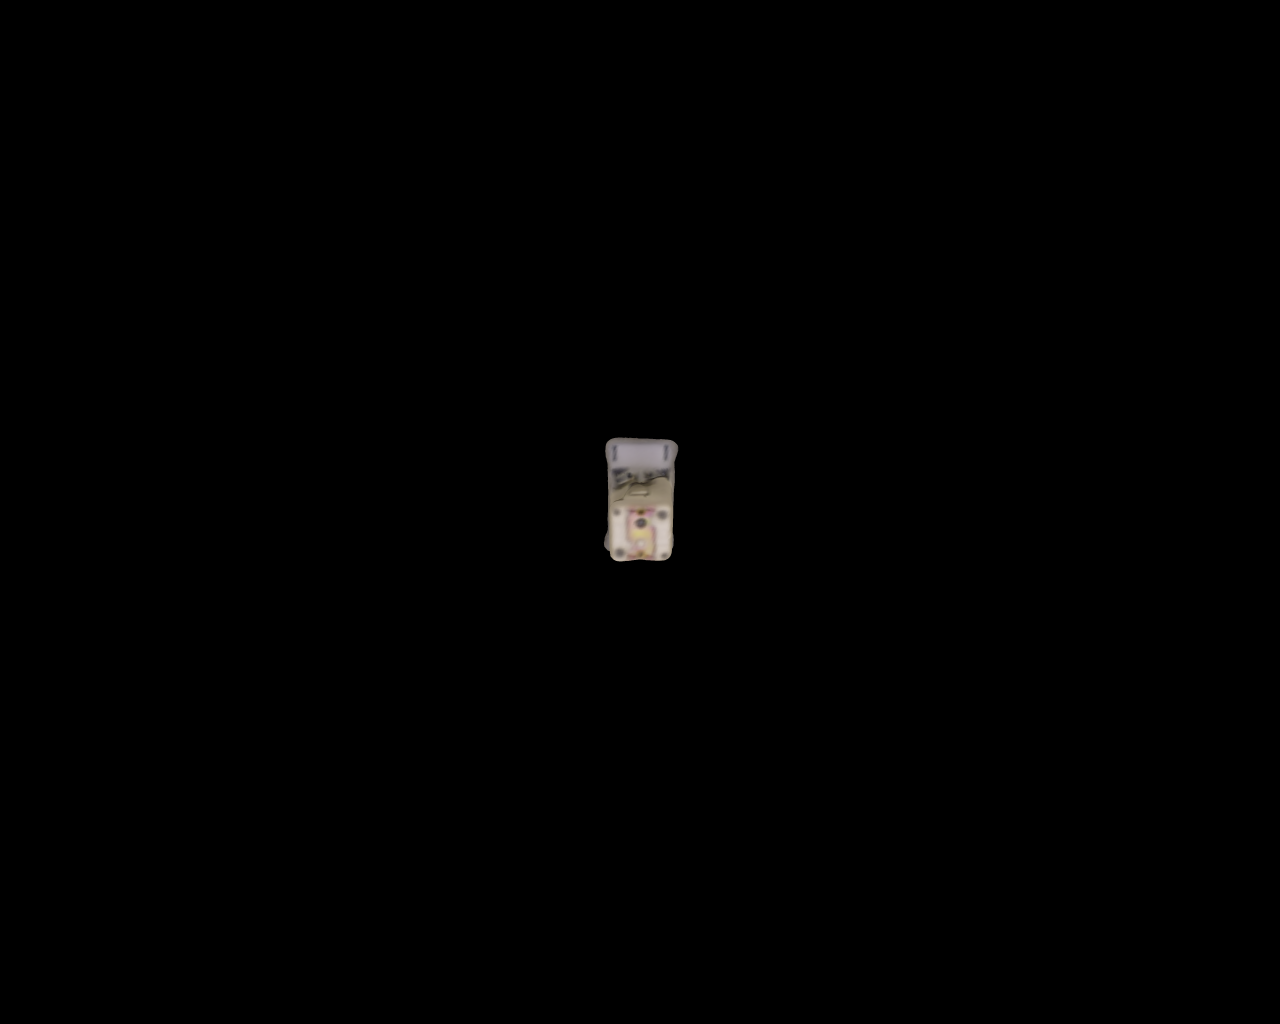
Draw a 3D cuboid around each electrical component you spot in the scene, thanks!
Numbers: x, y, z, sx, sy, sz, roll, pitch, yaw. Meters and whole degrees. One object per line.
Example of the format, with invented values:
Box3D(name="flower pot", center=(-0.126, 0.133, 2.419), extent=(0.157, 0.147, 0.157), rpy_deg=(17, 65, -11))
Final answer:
Box3D(name="electrical component", center=(0.001, -0.003, 0.650), extent=(0.042, 0.080, 0.064), rpy_deg=(0, 32, 0))
